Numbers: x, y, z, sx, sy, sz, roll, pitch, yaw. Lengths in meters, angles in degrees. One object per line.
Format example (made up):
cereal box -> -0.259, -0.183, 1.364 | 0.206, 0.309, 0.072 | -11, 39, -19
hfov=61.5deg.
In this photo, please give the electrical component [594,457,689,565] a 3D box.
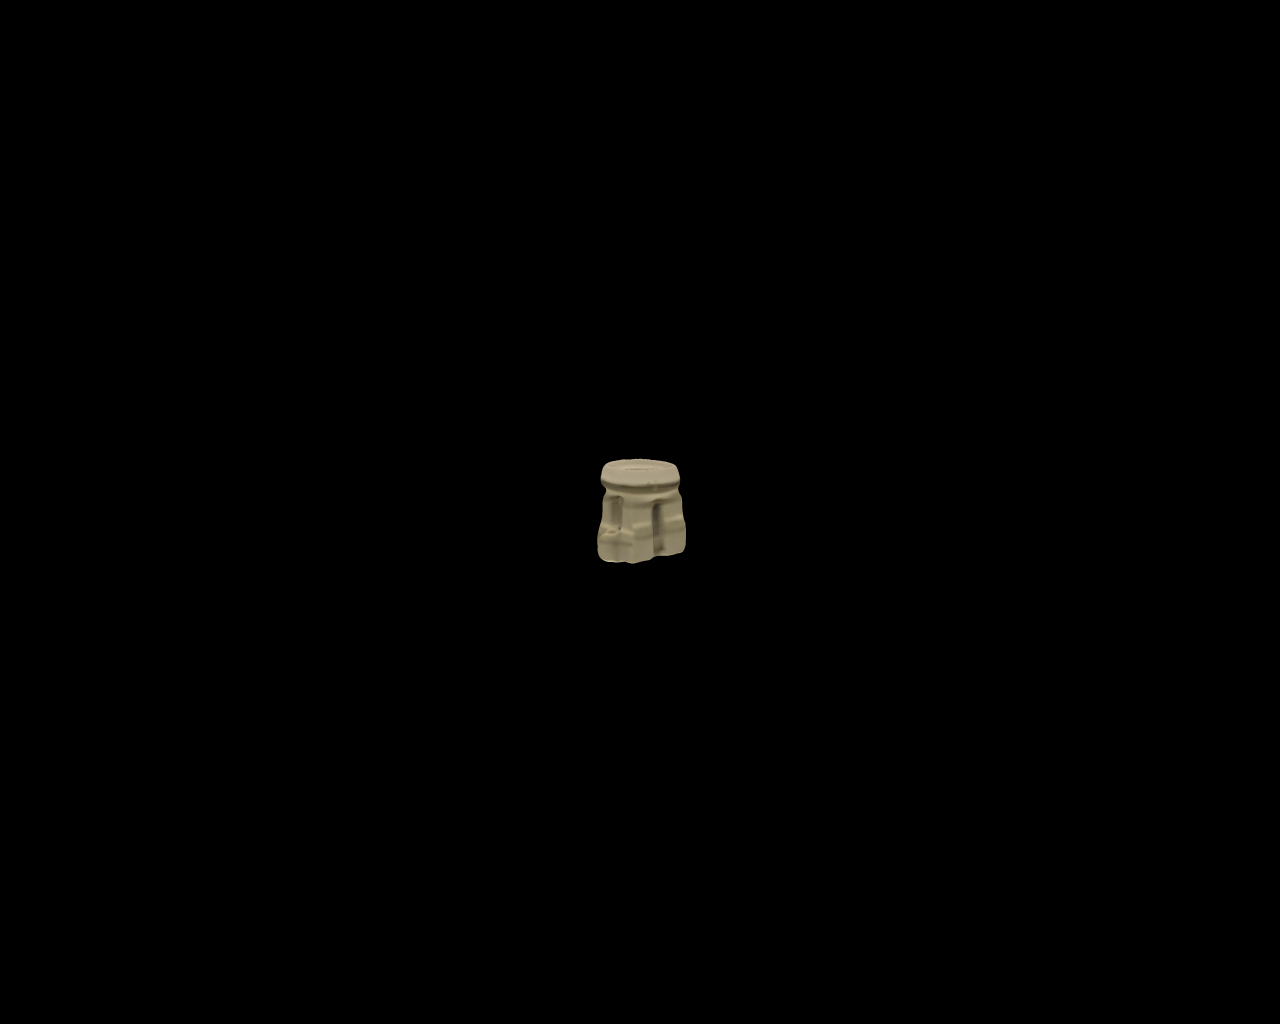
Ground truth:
electrical component -> 0.001, -0.003, 0.650 | 0.066, 0.055, 0.048 | -11, 18, -37
